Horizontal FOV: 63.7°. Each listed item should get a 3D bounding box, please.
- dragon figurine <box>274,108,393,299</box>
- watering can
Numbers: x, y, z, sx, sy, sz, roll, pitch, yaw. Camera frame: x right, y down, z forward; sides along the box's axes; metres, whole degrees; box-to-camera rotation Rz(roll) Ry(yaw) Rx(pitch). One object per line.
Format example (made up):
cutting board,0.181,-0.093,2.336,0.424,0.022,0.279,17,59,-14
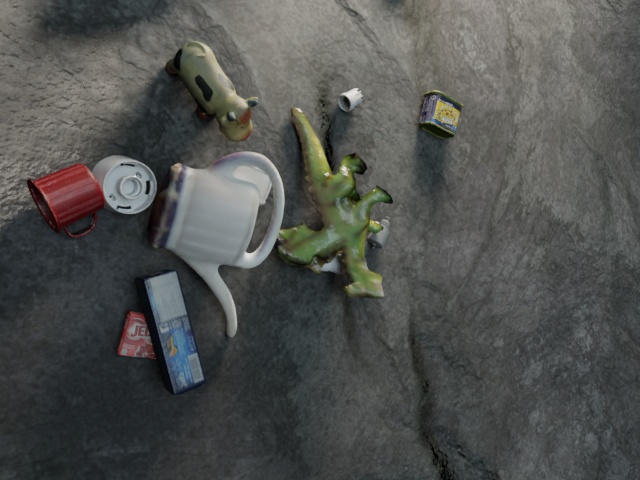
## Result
dragon figurine,0.003,-0.052,1.041,0.246,0.120,0.410,-42,91,-25
watering can,-0.192,0.003,0.913,0.224,0.105,0.345,15,100,-18
